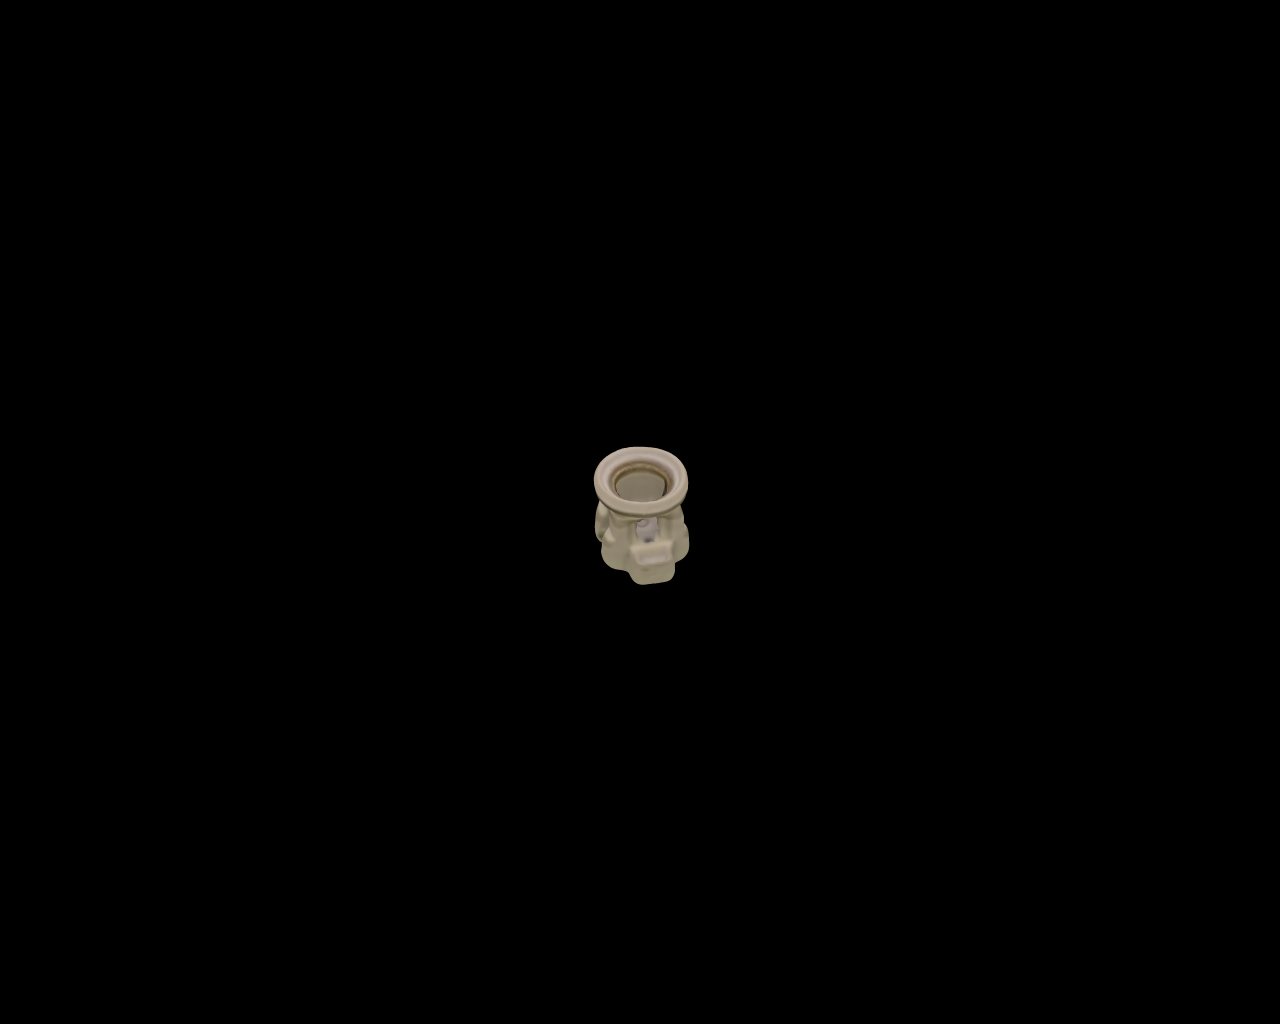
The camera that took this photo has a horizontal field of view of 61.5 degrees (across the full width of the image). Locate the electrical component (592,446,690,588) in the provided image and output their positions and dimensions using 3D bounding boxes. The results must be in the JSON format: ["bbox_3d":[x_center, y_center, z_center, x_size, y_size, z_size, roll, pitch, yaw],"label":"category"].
[{"bbox_3d":[0.001,-0.003,0.650,0.058,0.056,0.078,-8,44,-8],"label":"electrical component"}]
